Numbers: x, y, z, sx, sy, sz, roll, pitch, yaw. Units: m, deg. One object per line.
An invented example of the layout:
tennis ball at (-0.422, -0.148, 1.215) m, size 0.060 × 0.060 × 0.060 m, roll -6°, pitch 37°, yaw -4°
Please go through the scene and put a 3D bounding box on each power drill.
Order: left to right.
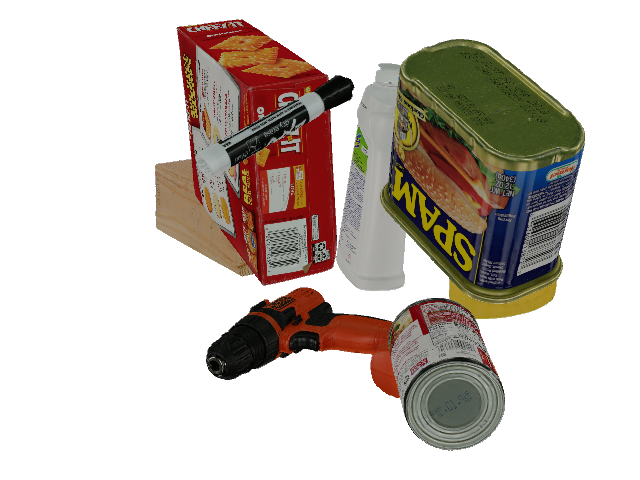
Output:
power drill at (0.005, 0.100, 1.034) m, size 0.188 × 0.057 × 0.184 m, roll 10°, pitch 22°, yaw 28°

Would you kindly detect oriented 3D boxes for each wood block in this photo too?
wood block at (-0.113, -0.034, 1.289) m, size 0.090 × 0.090 × 0.206 m, roll -11°, pitch 22°, yaw -34°

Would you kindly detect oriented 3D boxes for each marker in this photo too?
marker at (-0.027, -0.076, 0.697) m, size 0.121 × 0.020 × 0.020 m, roll -32°, pitch 14°, yaw -23°

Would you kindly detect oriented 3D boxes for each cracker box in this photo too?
cracker box at (-0.056, -0.083, 0.896) m, size 0.072 × 0.164 × 0.214 m, roll -11°, pitch 26°, yaw -17°

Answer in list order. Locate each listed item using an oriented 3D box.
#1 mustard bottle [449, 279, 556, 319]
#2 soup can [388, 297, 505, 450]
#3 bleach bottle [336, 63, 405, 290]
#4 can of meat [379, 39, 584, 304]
mustard bottle at (0.159, -0.032, 0.904) m, size 0.096 × 0.192 × 0.058 m, roll -9°, pitch 23°, yaw -21°
soup can at (0.085, 0.089, 0.732) m, size 0.068 × 0.068 × 0.102 m, roll 0°, pitch 19°, yaw -2°
bleach bottle at (0.069, -0.075, 1.227) m, size 0.068 × 0.251 × 0.103 m, roll -2°, pitch 23°, yaw -19°
can of meat at (0.075, -0.035, 0.508) m, size 0.057 × 0.084 × 0.102 m, roll -20°, pitch 47°, yaw -23°
